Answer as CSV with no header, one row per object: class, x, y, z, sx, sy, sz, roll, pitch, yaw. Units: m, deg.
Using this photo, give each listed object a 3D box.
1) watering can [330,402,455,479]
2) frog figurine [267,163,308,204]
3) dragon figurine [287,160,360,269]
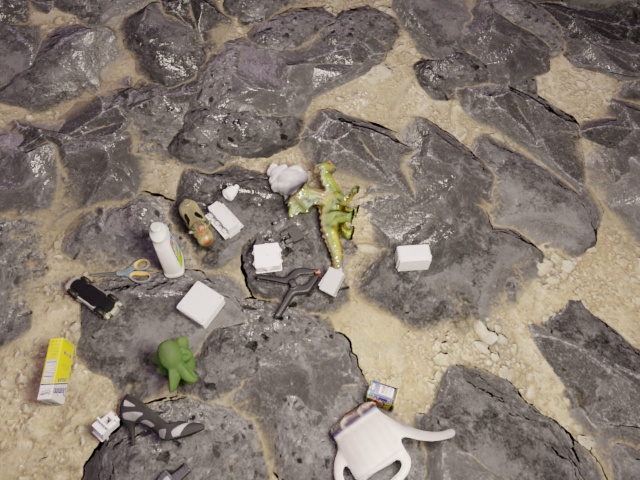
watering can,0.175,0.548,1.418,0.348,0.102,0.228,-33,66,-4
frog figurine,-0.122,-0.226,1.860,0.137,0.122,0.161,-37,79,1
dragon figurine,0.005,-0.089,1.776,0.243,0.120,0.415,14,75,8
